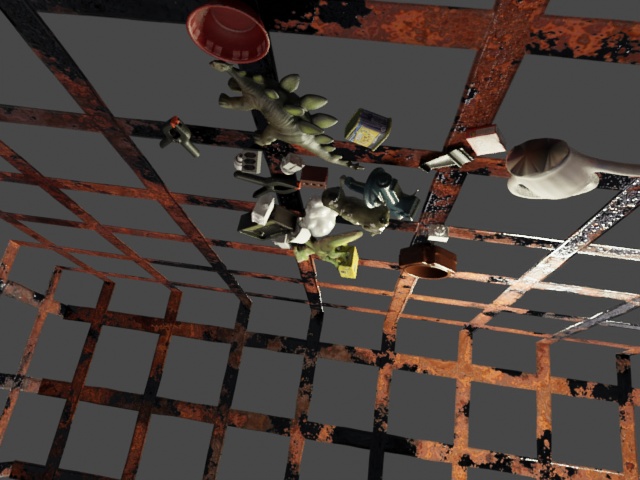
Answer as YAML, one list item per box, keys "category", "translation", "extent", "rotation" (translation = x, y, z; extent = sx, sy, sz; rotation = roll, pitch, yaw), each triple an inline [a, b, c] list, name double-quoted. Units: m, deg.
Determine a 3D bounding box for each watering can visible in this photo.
- category: "watering can"
  translation: [0.603, -0.171, 1.238]
  extent: [0.222, 0.106, 0.345]
  rotation: [26, 155, -36]

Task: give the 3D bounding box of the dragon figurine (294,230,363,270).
- category: "dragon figurine"
  translation: [-0.004, 0.005, 2.039]
  extent: [0.242, 0.125, 0.402]
  rotation: [21, 149, -8]

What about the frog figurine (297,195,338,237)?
- category: "frog figurine"
  translation: [0.005, -0.088, 1.742]
  extent: [0.138, 0.124, 0.156]
  rotation: [-18, 163, -29]
